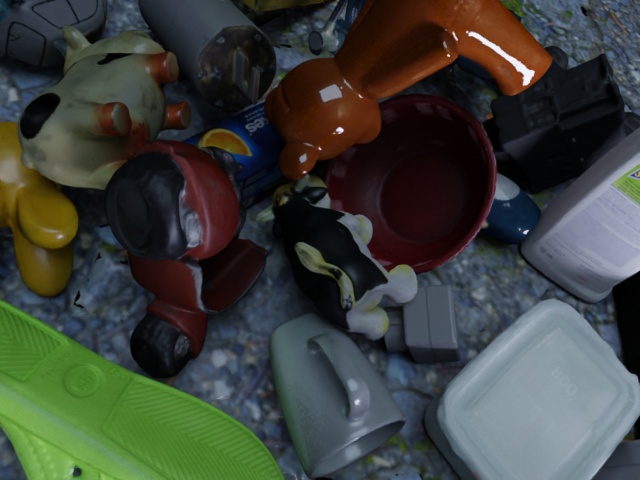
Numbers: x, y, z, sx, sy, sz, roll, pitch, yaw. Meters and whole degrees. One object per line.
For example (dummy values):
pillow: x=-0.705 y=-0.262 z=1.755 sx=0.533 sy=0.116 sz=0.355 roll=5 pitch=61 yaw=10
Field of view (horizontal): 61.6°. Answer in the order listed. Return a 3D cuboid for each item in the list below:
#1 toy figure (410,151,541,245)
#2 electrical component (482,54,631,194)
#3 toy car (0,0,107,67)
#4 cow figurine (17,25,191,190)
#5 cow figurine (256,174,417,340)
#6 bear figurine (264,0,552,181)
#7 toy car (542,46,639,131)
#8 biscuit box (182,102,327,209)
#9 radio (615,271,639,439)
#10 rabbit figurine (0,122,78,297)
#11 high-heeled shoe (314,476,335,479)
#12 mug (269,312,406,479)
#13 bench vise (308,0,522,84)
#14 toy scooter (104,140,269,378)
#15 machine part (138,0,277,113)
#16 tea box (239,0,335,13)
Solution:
toy figure: x=0.140 y=-0.055 z=0.532 sx=0.154 sy=0.057 sz=0.064 roll=34 pitch=23 yaw=7
electrical component: x=0.228 y=-0.103 z=0.530 sx=0.114 sy=0.134 sz=0.058 roll=32 pitch=46 yaw=-46
toy car: x=-0.261 y=-0.218 z=0.507 sx=0.162 sy=0.109 sz=0.103 roll=-39 pitch=100 yaw=-37
cow figurine: x=-0.179 y=-0.116 z=0.444 sx=0.127 sy=0.085 sz=0.195 roll=2 pitch=41 yaw=6
cow figurine: x=-0.003 y=-0.001 z=0.436 sx=0.098 sy=0.068 sz=0.167 roll=21 pitch=25 yaw=-50
bear figurine: x=0.053 y=-0.125 z=0.426 sx=0.132 sy=0.196 sz=0.120 roll=22 pitch=34 yaw=-36
toy car: x=0.286 y=-0.148 z=0.610 sx=0.073 sy=0.056 sz=0.202 roll=-36 pitch=77 yaw=-31
biscuit box: x=-0.070 y=-0.071 z=0.489 sx=0.203 sy=0.059 sz=0.063 roll=-33 pitch=74 yaw=-25
radio: x=0.353 y=0.127 z=0.475 sx=0.131 sy=0.073 sz=0.229 roll=11 pitch=63 yaw=-7
rabbit figurine: x=-0.257 y=-0.028 z=0.400 sx=0.162 sy=0.121 sz=0.173 roll=29 pitch=43 yaw=0
high-heeled shoe: x=0.121 y=0.216 z=0.379 sx=0.249 sy=0.086 sz=0.145 roll=44 pitch=60 yaw=5
mug: x=0.002 y=0.104 z=0.396 sx=0.081 sy=0.109 sz=0.107 roll=-24 pitch=58 yaw=-16
bench vise: x=0.094 y=-0.201 z=0.545 sx=0.240 sy=0.128 sz=0.224 roll=-25 pitch=63 yaw=-41
toy scooter: x=-0.087 y=0.003 z=0.404 sx=0.075 sy=0.183 sz=0.135 roll=21 pitch=34 yaw=24
machine part: x=-0.109 y=-0.193 z=0.501 sx=0.079 sy=0.079 sz=0.243 roll=-22 pitch=51 yaw=-21
tea box: x=-0.044 y=-0.305 z=0.574 sx=0.098 sy=0.068 sz=0.169 roll=41 pitch=38 yaw=9
